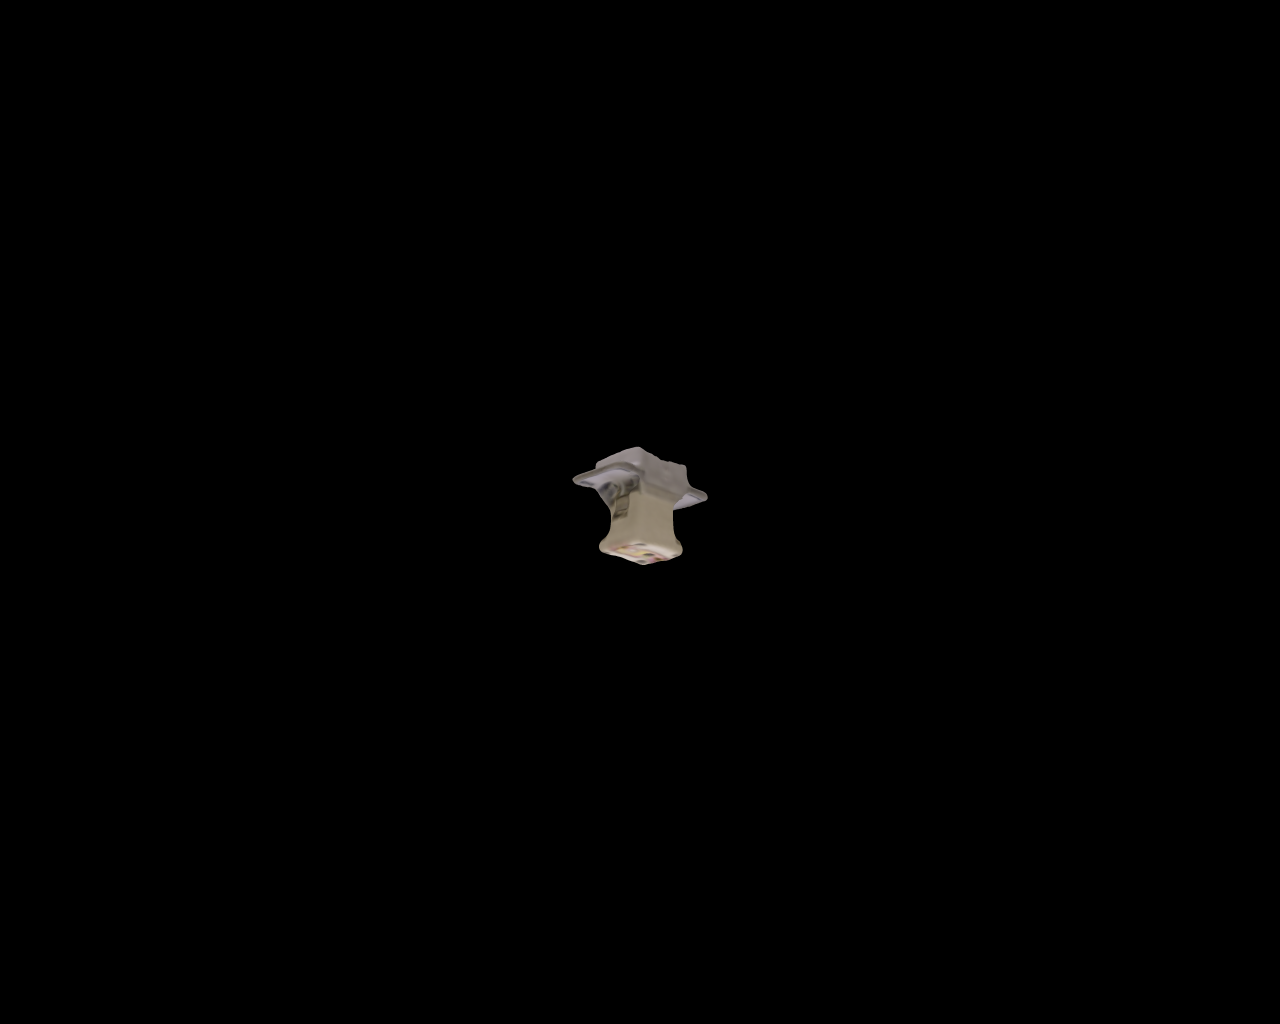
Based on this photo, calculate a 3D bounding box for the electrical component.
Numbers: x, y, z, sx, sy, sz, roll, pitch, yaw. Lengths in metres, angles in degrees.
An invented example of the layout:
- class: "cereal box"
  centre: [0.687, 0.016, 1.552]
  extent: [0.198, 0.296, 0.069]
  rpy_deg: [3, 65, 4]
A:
- class: "electrical component"
  centre: [0.001, -0.003, 0.650]
  extent: [0.042, 0.064, 0.081]
  rpy_deg: [-18, -26, 41]
